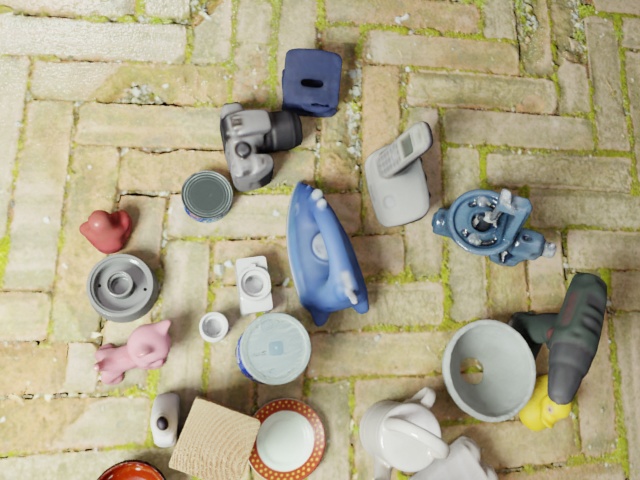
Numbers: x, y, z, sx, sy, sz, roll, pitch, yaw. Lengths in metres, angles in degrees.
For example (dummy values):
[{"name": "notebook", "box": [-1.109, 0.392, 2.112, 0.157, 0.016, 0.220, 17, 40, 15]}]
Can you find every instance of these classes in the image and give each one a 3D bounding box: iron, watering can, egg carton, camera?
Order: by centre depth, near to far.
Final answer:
[{"name": "watering can", "box": [0.130, 0.305, 0.865, 0.101, 0.194, 0.173, 13, 74, -8]}, {"name": "egg carton", "box": [0.212, 0.398, 0.925, 0.150, 0.069, 0.107, -33, 85, -17]}, {"name": "iron", "box": [0.009, 0.003, 0.941, 0.119, 0.141, 0.258, -15, 80, -15]}, {"name": "camera", "box": [-0.096, -0.171, 0.983, 0.137, 0.100, 0.143, -11, 79, -14]}]

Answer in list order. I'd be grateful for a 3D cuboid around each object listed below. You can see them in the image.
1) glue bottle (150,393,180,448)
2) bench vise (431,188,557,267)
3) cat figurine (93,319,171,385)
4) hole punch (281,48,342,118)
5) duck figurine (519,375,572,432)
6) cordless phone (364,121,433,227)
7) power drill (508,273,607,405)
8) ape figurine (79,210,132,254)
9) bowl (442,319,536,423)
[{"name": "glue bottle", "box": [-0.220, 0.259, 0.813, 0.037, 0.173, 0.078, -2, 77, -12]}, {"name": "bench vise", "box": [0.319, -0.033, 0.975, 0.207, 0.219, 0.121, 3, 76, -11]}, {"name": "cat figurine", "box": [-0.275, 0.167, 0.853, 0.128, 0.117, 0.067, -21, 81, -16]}, {"name": "hole punch", "box": [-0.014, -0.282, 1.032, 0.109, 0.091, 0.101, 2, 76, -11]}, {"name": "duck figurine", "box": [0.399, 0.281, 0.985, 0.077, 0.086, 0.105, 37, 72, -1]}, {"name": "cordless phone", "box": [0.149, -0.110, 0.976, 0.094, 0.185, 0.147, -12, 79, -14]}, {"name": "power drill", "box": [0.383, 0.166, 0.945, 0.075, 0.208, 0.230, 31, 72, -3]}, {"name": "ape figurine", "box": [-0.338, -0.021, 0.899, 0.078, 0.092, 0.076, 0, 76, -12]}, {"name": "bowl", "box": [0.276, 0.222, 0.979, 0.167, 0.074, 0.167, 3, 76, -11]}]
